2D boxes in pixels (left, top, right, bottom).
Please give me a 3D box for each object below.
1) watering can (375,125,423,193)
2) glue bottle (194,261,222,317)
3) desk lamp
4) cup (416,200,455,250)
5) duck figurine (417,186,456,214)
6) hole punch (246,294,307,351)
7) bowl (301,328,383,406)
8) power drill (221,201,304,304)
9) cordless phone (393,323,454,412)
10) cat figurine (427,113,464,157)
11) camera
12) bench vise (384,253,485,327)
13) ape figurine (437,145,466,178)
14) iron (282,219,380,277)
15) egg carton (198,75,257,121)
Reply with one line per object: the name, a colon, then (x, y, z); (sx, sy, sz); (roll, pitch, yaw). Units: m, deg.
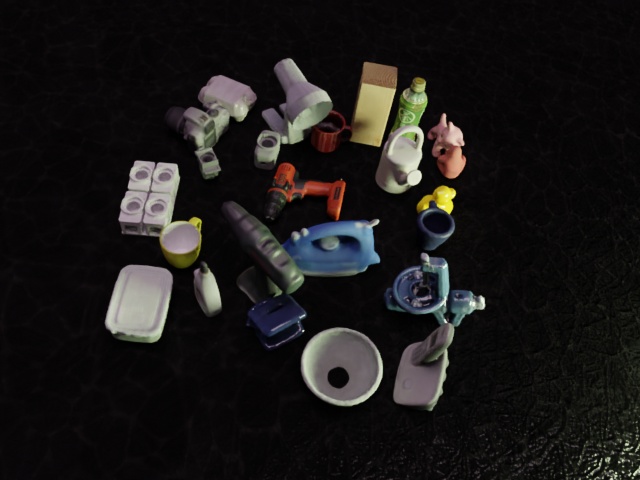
watering can: (0.212, -0.211, 1.458); (0.101, 0.194, 0.172); (-28, 63, -24)
glue bottle: (-0.239, 0.093, 1.200); (0.037, 0.173, 0.078); (-27, 63, -23)
desk lamp: (-0.067, -0.353, 1.505); (0.118, 0.213, 0.203); (-26, 63, -23)
cup: (0.271, -0.030, 1.402); (0.092, 0.095, 0.117); (3, 55, -6)
duck figurine: (0.300, -0.101, 1.460); (0.105, 0.086, 0.077); (-20, 60, -20)
hole punch: (-0.095, 0.165, 1.220); (0.109, 0.091, 0.101); (-26, 63, -23)
bowl: (0.041, 0.270, 1.177); (0.167, 0.075, 0.167); (4, 55, -5)
power drill: (-0.131, 0.046, 1.225); (0.229, 0.208, 0.076); (41, 60, 19)
cordless phone: (0.215, 0.252, 1.145); (0.094, 0.185, 0.147); (15, 55, 3)
cat figurine: (0.350, -0.291, 1.578); (0.067, 0.118, 0.127); (-3, 56, -9)
camera: (-0.330, -0.316, 1.512); (0.136, 0.101, 0.143); (28, 57, 12)
bench vise: (0.256, 0.095, 1.238); (0.207, 0.220, 0.121); (-3, 56, -10)
ape figurine: (0.358, -0.219, 1.545); (0.078, 0.092, 0.076); (13, 55, 2)
iron: (0.012, 0.005, 1.314); (0.258, 0.141, 0.118); (-6, 57, -12)
egg carton: (-0.258, -0.395, 1.596); (0.150, 0.069, 0.107); (23, 56, 8)
